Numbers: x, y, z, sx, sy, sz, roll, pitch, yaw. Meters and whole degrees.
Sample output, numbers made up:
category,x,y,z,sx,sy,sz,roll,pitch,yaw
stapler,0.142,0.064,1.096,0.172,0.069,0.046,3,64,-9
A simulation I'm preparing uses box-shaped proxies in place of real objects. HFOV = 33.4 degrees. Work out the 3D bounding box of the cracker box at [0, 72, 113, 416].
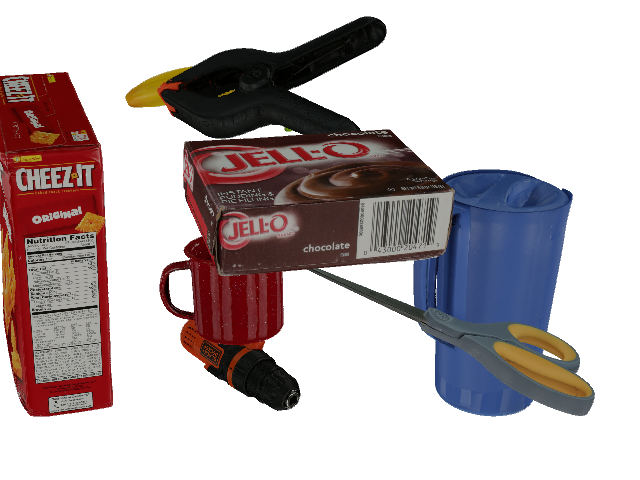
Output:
category,x,y,z,sx,sy,sz,roll,pitch,yaw
cracker box,-0.208,0.000,0.808,0.072,0.214,0.164,-7,28,-19

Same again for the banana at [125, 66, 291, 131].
category,x,y,z,sx,sy,sz,roll,pitch,yaw
banana,-0.112,-0.162,1.151,0.198,0.037,0.069,9,46,18

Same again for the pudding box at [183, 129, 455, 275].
category,x,y,z,sx,sy,sz,roll,pitch,yaw
pudding box,-0.004,-0.021,0.514,0.113,0.039,0.090,-3,26,-16

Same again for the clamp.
category,x,y,z,sx,sy,sz,roll,pitch,yaw
clamp,-0.032,-0.117,0.775,0.172,0.120,0.039,7,-41,24

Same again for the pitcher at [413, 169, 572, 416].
category,x,y,z,sx,sy,sz,roll,pitch,yaw
pitcher,0.172,0.057,1.103,0.149,0.243,0.145,5,21,8

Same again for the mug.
category,x,y,z,sx,sy,sz,roll,pitch,yaw
mug,-0.087,0.044,0.967,0.117,0.081,0.093,-4,18,-7

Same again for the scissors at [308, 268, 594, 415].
category,x,y,z,sx,sy,sz,roll,pitch,yaw
scissors,0.090,0.053,0.704,0.202,0.016,0.096,29,22,18

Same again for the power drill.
category,x,y,z,sx,sy,sz,roll,pitch,yaw
power drill,-0.068,0.074,1.171,0.185,0.188,0.057,27,10,39
